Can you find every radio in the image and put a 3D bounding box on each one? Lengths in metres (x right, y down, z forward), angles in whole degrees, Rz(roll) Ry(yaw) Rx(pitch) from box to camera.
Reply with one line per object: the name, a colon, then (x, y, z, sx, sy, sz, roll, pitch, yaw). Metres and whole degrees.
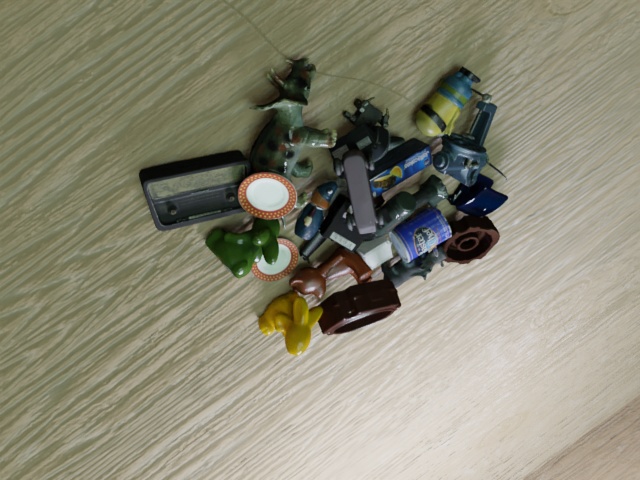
radio: (-0.266, -0.108, 1.179, 0.230, 0.073, 0.130, -14, 125, -16)

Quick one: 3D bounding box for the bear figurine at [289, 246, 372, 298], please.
bear figurine: (0.025, 0.100, 1.413, 0.196, 0.132, 0.120, -35, 163, -10)

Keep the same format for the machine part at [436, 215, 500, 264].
machine part: (0.422, 0.000, 1.549, 0.179, 0.056, 0.179, -8, 141, -7)

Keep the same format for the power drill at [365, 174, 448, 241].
power drill: (0.214, -0.082, 1.387, 0.207, 0.086, 0.232, -23, 169, -21)

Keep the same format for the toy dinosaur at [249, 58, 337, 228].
toy dinosaur: (-0.090, -0.190, 1.189, 0.192, 0.131, 0.404, 16, 123, -15)

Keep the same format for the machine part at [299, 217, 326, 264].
machine part: (-0.003, -0.004, 1.391, 0.084, 0.039, 0.139, 27, 104, -44)

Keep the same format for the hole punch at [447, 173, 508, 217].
hole punch: (0.443, -0.115, 1.497, 0.142, 0.092, 0.115, 14, 117, -35)

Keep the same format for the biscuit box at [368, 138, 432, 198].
biscuit box: (0.183, -0.178, 1.328, 0.203, 0.063, 0.059, -31, 131, -19)

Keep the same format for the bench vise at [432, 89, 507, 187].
bench vise: (0.391, -0.251, 1.365, 0.223, 0.129, 0.240, -1, 123, -33)

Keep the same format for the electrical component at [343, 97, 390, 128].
electrical component: (0.114, -0.291, 1.257, 0.102, 0.045, 0.078, 32, 102, -36)

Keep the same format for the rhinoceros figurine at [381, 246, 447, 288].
rhinoceros figurine: (0.262, 0.070, 1.515, 0.190, 0.112, 0.073, -28, 126, 4)

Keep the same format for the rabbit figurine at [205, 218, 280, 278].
rabbit figurine: (-0.162, -0.001, 1.263, 0.170, 0.159, 0.121, -44, 119, -13)

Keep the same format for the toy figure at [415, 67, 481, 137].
toy figure: (0.303, -0.333, 1.299, 0.089, 0.082, 0.180, 26, 112, -23)

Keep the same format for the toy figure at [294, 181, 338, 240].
toy figure: (-0.009, -0.074, 1.269, 0.058, 0.064, 0.154, 23, 103, -21)

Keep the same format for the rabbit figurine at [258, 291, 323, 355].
rabbit figurine: (-0.063, 0.226, 1.423, 0.121, 0.173, 0.162, 33, 107, -32)

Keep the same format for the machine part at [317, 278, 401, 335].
machine part: (0.104, 0.186, 1.463, 0.201, 0.087, 0.201, -8, 159, -31)

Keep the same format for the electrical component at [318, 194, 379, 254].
electrical component: (0.075, -0.047, 1.298, 0.115, 0.058, 0.134, 31, 101, -27)

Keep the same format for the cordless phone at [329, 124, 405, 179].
cordless phone: (0.118, -0.215, 1.285, 0.147, 0.088, 0.184, -27, 176, 32)

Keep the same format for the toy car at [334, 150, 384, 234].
toy car: (0.091, -0.108, 1.214, 0.089, 0.053, 0.201, -11, 117, 8)
